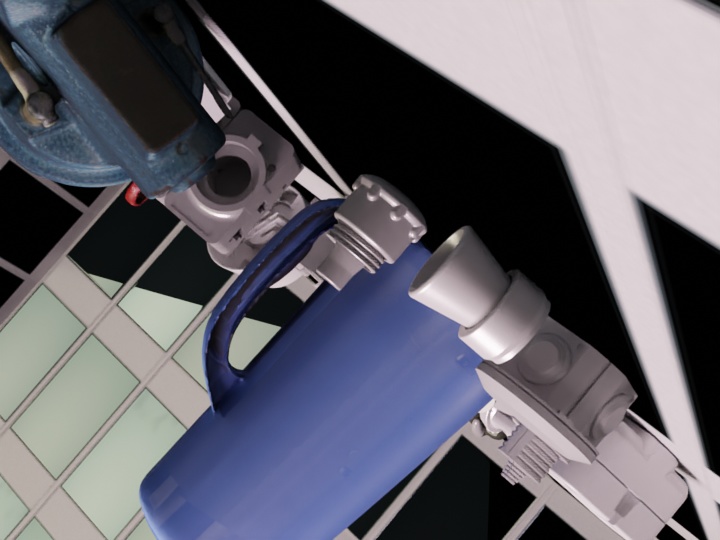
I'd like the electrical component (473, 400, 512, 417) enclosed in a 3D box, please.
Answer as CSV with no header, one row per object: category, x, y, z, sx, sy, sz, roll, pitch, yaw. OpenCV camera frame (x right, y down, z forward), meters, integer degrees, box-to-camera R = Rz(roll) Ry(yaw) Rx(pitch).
electrical component,0.085,0.072,0.746,0.077,0.079,0.044,40,136,4

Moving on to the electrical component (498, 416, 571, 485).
electrical component,0.114,0.095,0.647,0.043,0.081,0.043,40,176,3

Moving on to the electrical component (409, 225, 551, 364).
electrical component,0.058,0.012,0.520,0.055,0.045,0.045,40,176,-7

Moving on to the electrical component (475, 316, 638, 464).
electrical component,0.107,0.064,0.588,0.080,0.051,0.080,40,176,3

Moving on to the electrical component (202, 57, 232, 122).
electrical component,-0.138,-0.104,0.707,0.061,0.096,0.061,38,175,21

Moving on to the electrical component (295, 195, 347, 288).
electrical component,0.000,0.000,0.810,0.079,0.063,0.121,39,176,21

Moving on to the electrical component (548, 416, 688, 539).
electrical component,0.168,0.132,0.708,0.095,0.059,0.054,42,176,-28

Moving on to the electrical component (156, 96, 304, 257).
electrical component,-0.128,-0.094,0.775,0.150,0.089,0.061,40,176,8

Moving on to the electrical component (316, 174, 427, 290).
electrical component,0.002,-0.018,0.585,0.048,0.062,0.048,40,176,3

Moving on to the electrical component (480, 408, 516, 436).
electrical component,0.139,0.122,0.906,0.057,0.058,0.078,34,173,37

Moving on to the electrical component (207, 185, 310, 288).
electrical component,-0.086,-0.034,1.011,0.064,0.099,0.099,35,-179,-45
